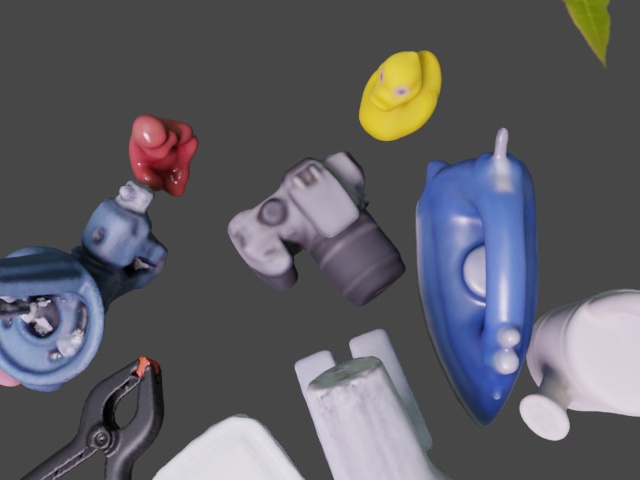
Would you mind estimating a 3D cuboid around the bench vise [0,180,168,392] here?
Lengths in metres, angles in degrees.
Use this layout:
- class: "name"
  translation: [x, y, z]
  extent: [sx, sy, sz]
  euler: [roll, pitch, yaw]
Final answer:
- class: "bench vise"
  translation: [-0.232, 0.027, 0.486]
  extent: [0.121, 0.220, 0.207]
  euler: [14, 77, 7]

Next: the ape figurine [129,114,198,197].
- class: "ape figurine"
  translation: [-0.163, -0.095, 0.579]
  extent: [0.078, 0.092, 0.076]
  euler: [-37, 77, -6]

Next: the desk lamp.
- class: "desk lamp"
  translation: [0.044, 0.171, 0.441]
  extent: [0.118, 0.213, 0.203]
  euler: [-22, 76, -3]

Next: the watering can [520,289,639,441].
- class: "watering can"
  translation: [0.239, 0.096, 0.460]
  extent: [0.101, 0.194, 0.173]
  euler: [32, 80, 10]

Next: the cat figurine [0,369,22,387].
- class: "cat figurine"
  translation: [-0.337, 0.077, 0.531]
  extent: [0.067, 0.118, 0.128]
  euler: [-16, 76, -1]

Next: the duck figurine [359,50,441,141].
- class: "duck figurine"
  translation: [0.085, -0.161, 0.587]
  extent: [0.077, 0.086, 0.104]
  euler: [40, 81, 11]

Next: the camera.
- class: "camera"
  translation: [0.005, 0.002, 0.543]
  extent: [0.143, 0.101, 0.136]
  euler: [-37, 77, -6]

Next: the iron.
- class: "iron"
  translation: [0.152, 0.036, 0.506]
  extent: [0.118, 0.141, 0.258]
  euler: [-1, 76, 3]
